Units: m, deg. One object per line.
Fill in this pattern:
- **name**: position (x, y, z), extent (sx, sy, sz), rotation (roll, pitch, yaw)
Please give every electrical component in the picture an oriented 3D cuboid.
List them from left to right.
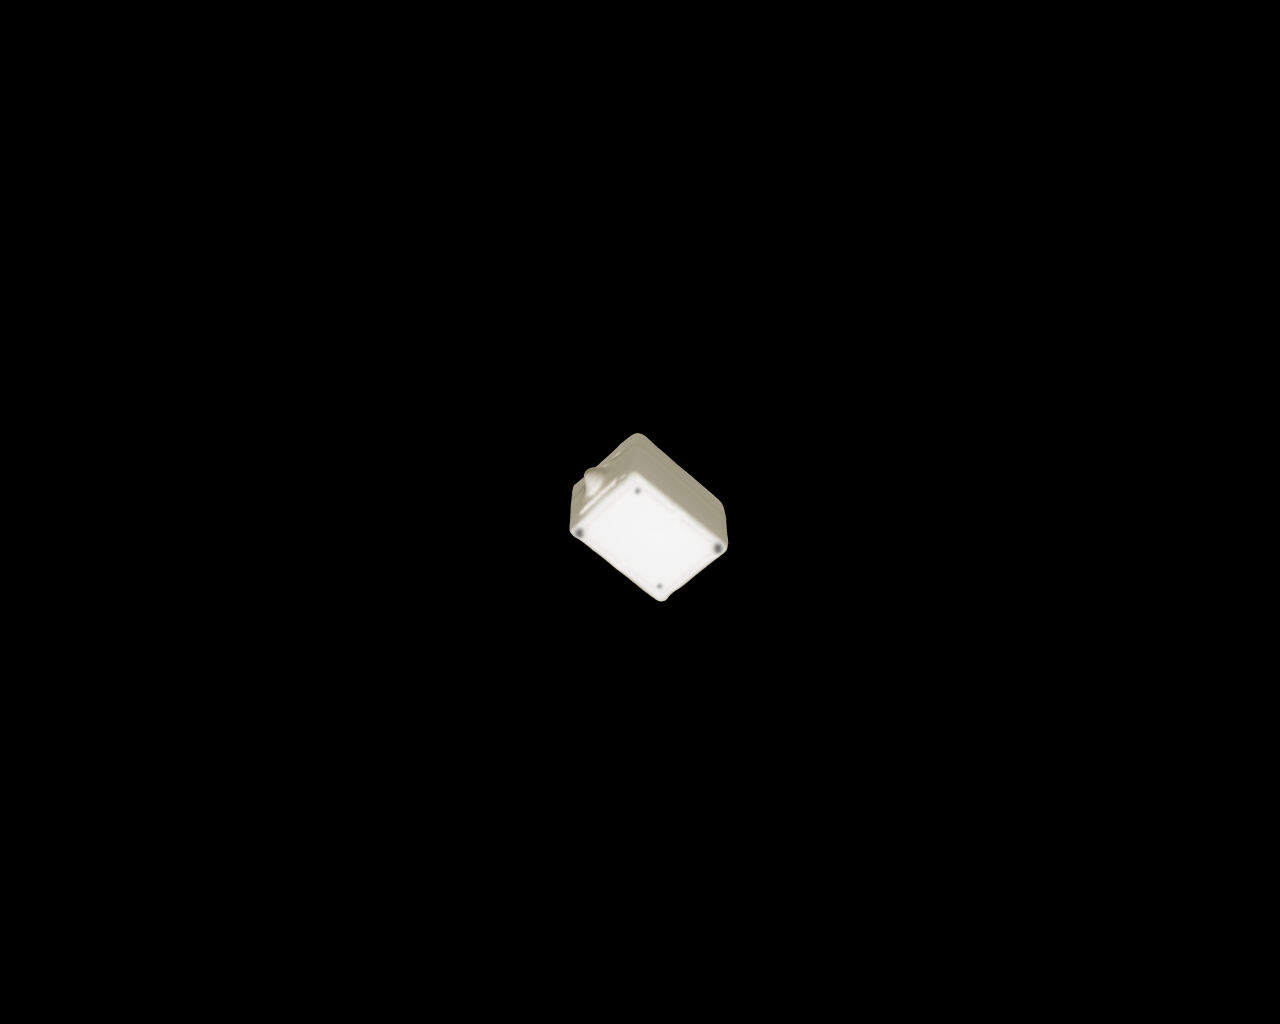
- **electrical component**: position (0.001, -0.003, 0.650), extent (0.096, 0.061, 0.061), rotation (39, 24, -22)
